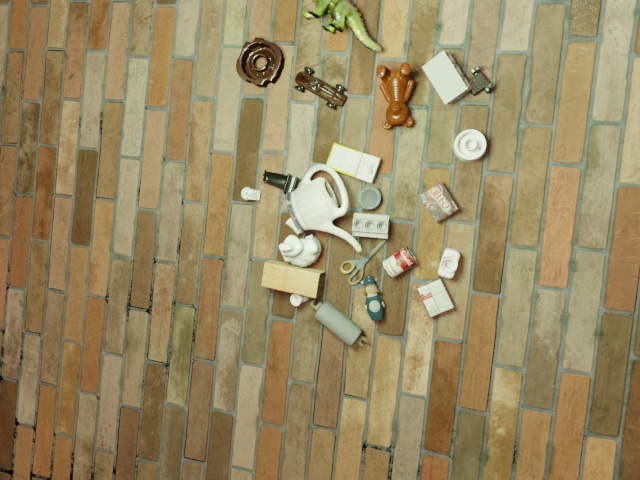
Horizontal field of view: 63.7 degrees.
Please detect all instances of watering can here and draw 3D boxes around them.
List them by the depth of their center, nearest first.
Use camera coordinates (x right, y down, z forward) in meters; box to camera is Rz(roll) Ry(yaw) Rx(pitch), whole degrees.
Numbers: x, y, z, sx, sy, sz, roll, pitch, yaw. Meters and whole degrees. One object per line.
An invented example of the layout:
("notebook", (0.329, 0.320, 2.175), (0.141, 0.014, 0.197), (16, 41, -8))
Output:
("watering can", (0.005, -0.090, 1.785), (0.222, 0.104, 0.351), (-24, 76, 22))

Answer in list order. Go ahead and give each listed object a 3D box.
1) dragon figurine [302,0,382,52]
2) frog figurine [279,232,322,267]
("dragon figurine", (0.086, -0.835, 1.785), (0.411, 0.122, 0.243), (30, 90, 3))
("frog figurine", (-0.070, 0.037, 1.797), (0.137, 0.160, 0.123), (-14, 90, 15))
